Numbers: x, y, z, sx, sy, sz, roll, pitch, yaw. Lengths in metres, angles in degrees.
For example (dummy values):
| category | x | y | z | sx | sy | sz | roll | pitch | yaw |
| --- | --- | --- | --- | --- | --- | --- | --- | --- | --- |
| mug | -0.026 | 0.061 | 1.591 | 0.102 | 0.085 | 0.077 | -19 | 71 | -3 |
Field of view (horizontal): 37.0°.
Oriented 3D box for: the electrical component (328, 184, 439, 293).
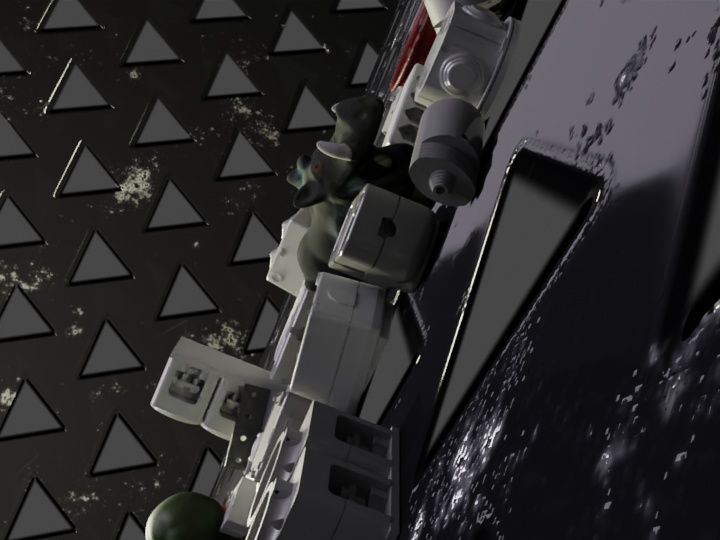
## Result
| category | x | y | z | sx | sy | sz | roll | pitch | yaw |
| --- | --- | --- | --- | --- | --- | --- | --- | --- | --- |
| electrical component | 0.018 | -0.020 | 0.756 | 0.095 | 0.059 | 0.053 | 143 | 148 | -80 |

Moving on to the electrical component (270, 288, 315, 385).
| category | x | y | z | sx | sy | sz | roll | pitch | yaw |
| --- | --- | --- | --- | --- | --- | --- | --- | --- | --- |
| electrical component | -0.035 | 0.062 | 0.956 | 0.054 | 0.059 | 0.095 | -172 | 104 | -85 |

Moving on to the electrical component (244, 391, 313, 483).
| category | x | y | z | sx | sy | sz | roll | pitch | yaw |
| --- | --- | --- | --- | --- | --- | --- | --- | --- | --- |
| electrical component | -0.037 | 0.122 | 0.723 | 0.096 | 0.061 | 0.061 | 135 | 156 | -77 |

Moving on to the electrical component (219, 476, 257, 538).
| category | x | y | z | sx | sy | sz | roll | pitch | yaw |
| --- | --- | --- | --- | --- | --- | --- | --- | --- | --- |
| electrical component | -0.077 | 0.197 | 0.859 | 0.066 | 0.055 | 0.048 | 121 | 169 | -61 |

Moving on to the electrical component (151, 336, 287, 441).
| category | x | y | z | sx | sy | sz | roll | pitch | yaw |
| --- | --- | --- | --- | --- | --- | --- | --- | --- | --- |
| electrical component | -0.117 | 0.126 | 1.026 | 0.089 | 0.150 | 0.061 | -123 | 55 | -83 |

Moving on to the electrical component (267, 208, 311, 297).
| category | x | y | z | sx | sy | sz | roll | pitch | yaw |
| --- | --- | --- | --- | --- | --- | --- | --- | --- | --- |
| electrical component | -0.040 | -0.011 | 1.104 | 0.048 | 0.100 | 0.099 | -53 | -9 | -54 |

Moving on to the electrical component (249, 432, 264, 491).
| category | x | y | z | sx | sy | sz | roll | pitch | yaw |
| --- | --- | --- | --- | --- | --- | --- | --- | --- | --- |
| electrical component | -0.056 | 0.142 | 0.811 | 0.079 | 0.043 | 0.077 | 9 | 74 | 46 |

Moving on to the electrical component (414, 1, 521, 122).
| category | x | y | z | sx | sy | sz | roll | pitch | yaw |
| --- | --- | --- | --- | --- | --- | --- | --- | --- | --- |
| electrical component | 0.073 | -0.139 | 0.728 | 0.080 | 0.051 | 0.080 | -158 | 90 | -85 |

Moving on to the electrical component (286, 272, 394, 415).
| category | x | y | z | sx | sy | sz | roll | pitch | yaw |
| --- | --- | --- | --- | --- | --- | --- | --- | --- | --- |
| electrical component | -0.015 | 0.061 | 0.794 | 0.061 | 0.061 | 0.096 | -78 | 3 | -61 |

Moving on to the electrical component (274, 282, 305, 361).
| category | x | y | z | sx | sy | sz | roll | pitch | yaw |
| --- | --- | --- | --- | --- | --- | --- | --- | --- | --- |
| electrical component | -0.036 | 0.050 | 1.018 | 0.053 | 0.059 | 0.095 | -103 | 35 | -81 |

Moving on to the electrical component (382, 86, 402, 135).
| category | x | y | z | sx | sy | sz | roll | pitch | yaw |
| --- | --- | --- | --- | --- | --- | --- | --- | --- | --- |
| electrical component | 0.054 | -0.162 | 1.059 | 0.079 | 0.043 | 0.077 | -167 | 99 | -85 |

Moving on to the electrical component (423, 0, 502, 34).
| category | x | y | z | sx | sy | sz | roll | pitch | yaw |
| --- | --- | --- | --- | --- | --- | --- | --- | --- | --- |
| electrical component | 0.082 | -0.189 | 0.812 | 0.138 | 0.052 | 0.073 | -36 | -75 | -80 |

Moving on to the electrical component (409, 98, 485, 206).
| category | x | y | z | sx | sy | sz | roll | pitch | yaw |
| --- | --- | --- | --- | --- | --- | --- | --- | --- | --- |
| electrical component | 0.055 | -0.071 | 0.678 | 0.081 | 0.043 | 0.043 | -75 | 9 | -53 |

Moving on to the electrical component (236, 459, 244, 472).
| category | x | y | z | sx | sy | sz | roll | pitch | yaw |
| --- | --- | --- | --- | --- | --- | --- | --- | --- | --- |
| electrical component | -0.099 | 0.190 | 1.070 | 0.048 | 0.062 | 0.048 | -158 | 90 | -85 |

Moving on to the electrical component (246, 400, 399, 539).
| category | x | y | z | sx | sy | sz | roll | pitch | yaw |
| --- | --- | --- | --- | --- | --- | --- | --- | --- | --- |
| electrical component | -0.043 | 0.175 | 0.576 | 0.105 | 0.060 | 0.186 | -84 | 17 | -71 |

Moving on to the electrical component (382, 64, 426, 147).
| category | x | y | z | sx | sy | sz | roll | pitch | yaw |
| --- | --- | --- | --- | --- | --- | --- | --- | --- | --- |
| electrical component | 0.047 | -0.116 | 0.914 | 0.075 | 0.047 | 0.083 | 123 | 168 | -64 |
